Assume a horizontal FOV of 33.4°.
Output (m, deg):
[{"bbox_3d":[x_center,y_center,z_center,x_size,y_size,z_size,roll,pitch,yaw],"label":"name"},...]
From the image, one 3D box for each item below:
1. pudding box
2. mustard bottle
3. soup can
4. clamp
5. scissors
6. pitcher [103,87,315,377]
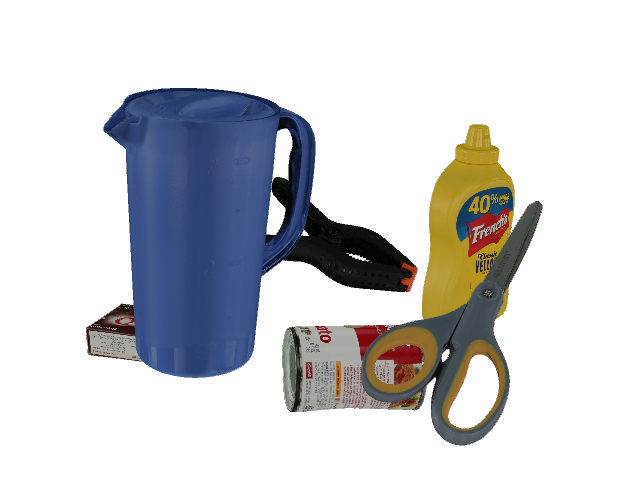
[{"bbox_3d":[-0.203,0.109,1.249,0.114,0.039,0.090,3,15,17],"label":"pudding box"},{"bbox_3d":[0.145,-0.016,1.027,0.096,0.192,0.058,-10,20,-37],"label":"mustard bottle"},{"bbox_3d":[0.025,0.100,0.836,0.102,0.068,0.068,0,0,-11],"label":"soup can"},{"bbox_3d":[0.001,0.008,1.165,0.210,0.036,0.164,27,36,15],"label":"clamp"},{"bbox_3d":[0.084,0.039,0.665,0.096,0.016,0.201,7,46,10],"label":"scissors"},{"bbox_3d":[-0.097,-0.009,0.942,0.149,0.243,0.144,10,20,16],"label":"pitcher"}]
